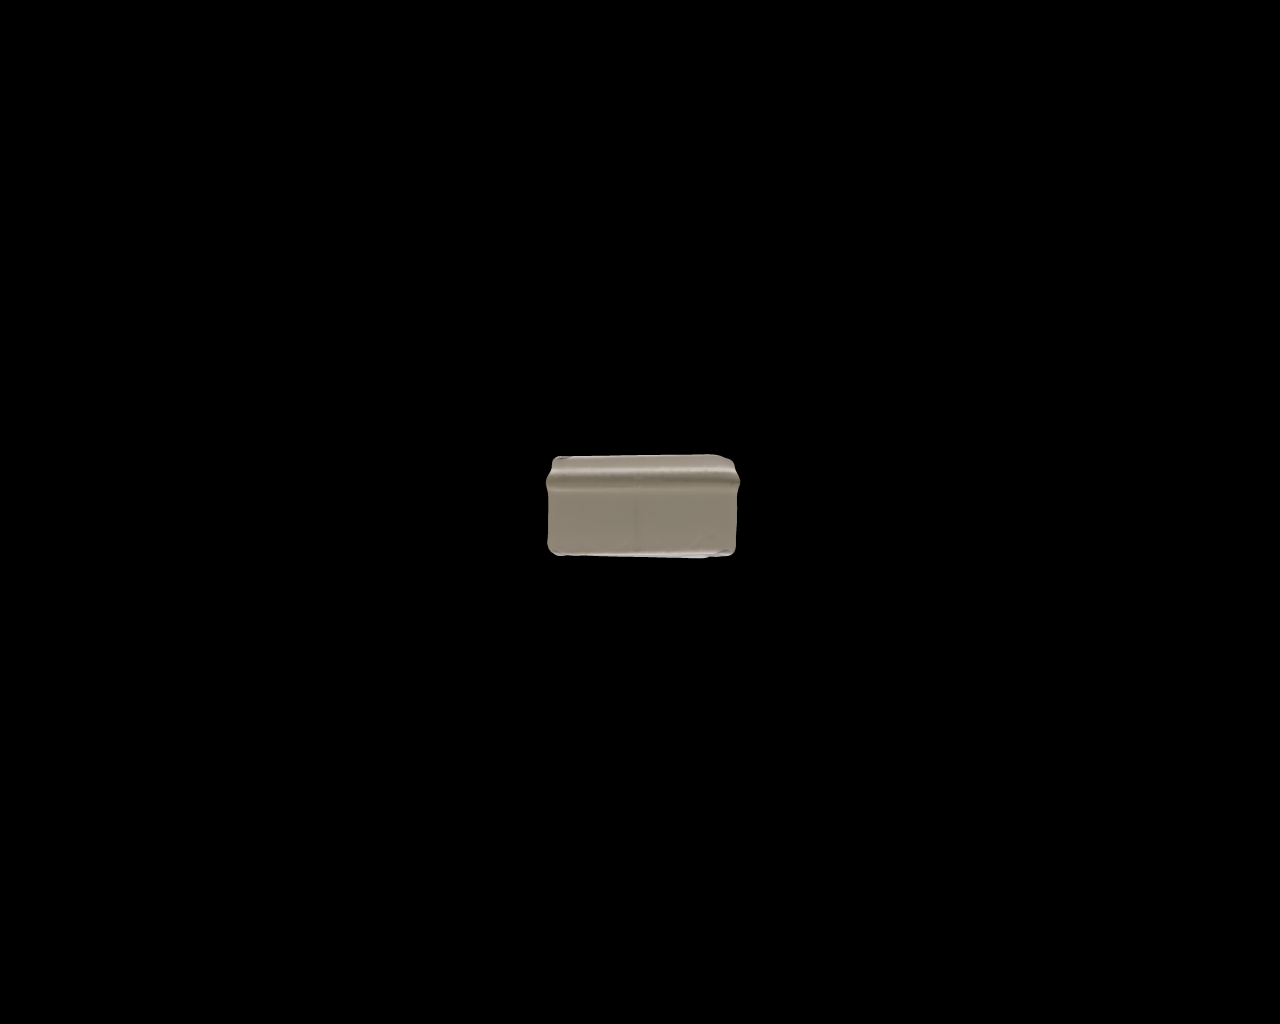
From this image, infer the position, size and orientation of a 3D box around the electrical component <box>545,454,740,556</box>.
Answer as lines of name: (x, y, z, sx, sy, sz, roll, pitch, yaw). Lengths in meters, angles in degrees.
electrical component: (0.001, -0.003, 0.650, 0.113, 0.057, 0.078, 0, -4, -2)
